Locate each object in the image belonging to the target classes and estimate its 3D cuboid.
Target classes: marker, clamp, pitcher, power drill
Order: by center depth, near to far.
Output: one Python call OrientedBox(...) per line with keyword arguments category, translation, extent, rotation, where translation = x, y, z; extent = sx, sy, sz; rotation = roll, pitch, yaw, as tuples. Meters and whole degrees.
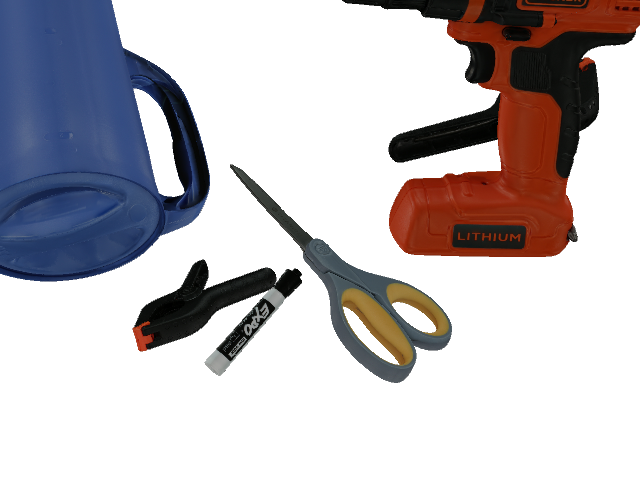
OrientedBox(category="power drill", translation=(0.084, -0.081, 0.579), extent=(0.184, 0.188, 0.057), rotation=(2, 35, -5))
OrientedBox(category="pitcher", translation=(-0.184, -0.102, 0.773), extent=(0.145, 0.243, 0.149), rotation=(-24, -31, 17))
OrientedBox(category="clamp", translation=(0.187, -0.101, 0.941), extent=(0.209, 0.036, 0.165), rotation=(-31, 39, -25))
OrientedBox(category="marker", translation=(-0.058, 0.072, 0.966), extent=(0.020, 0.121, 0.020), rotation=(37, -18, 14))
OrientedBox(category="clamp", translation=(-0.129, 0.067, 1.158), extent=(0.120, 0.039, 0.171), rotation=(-6, 25, 34))

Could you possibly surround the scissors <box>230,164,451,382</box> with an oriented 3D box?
OrientedBox(category="scissors", translation=(0.018, 0.014, 0.727), extent=(0.096, 0.016, 0.202), rotation=(-2, 45, -36))
